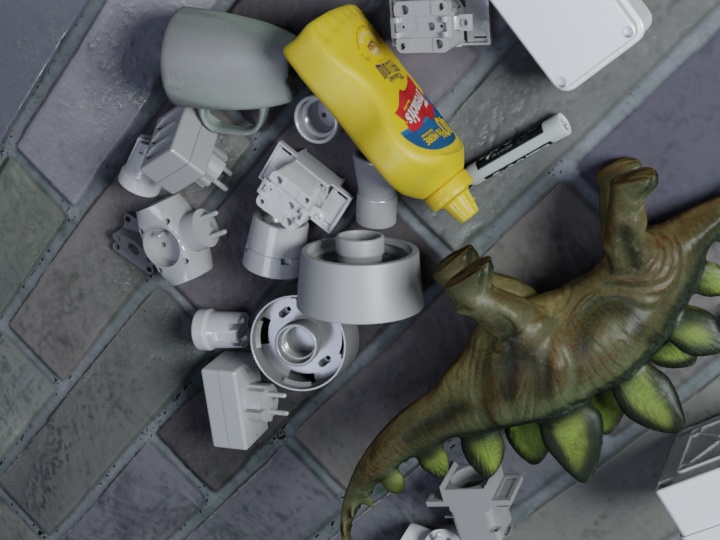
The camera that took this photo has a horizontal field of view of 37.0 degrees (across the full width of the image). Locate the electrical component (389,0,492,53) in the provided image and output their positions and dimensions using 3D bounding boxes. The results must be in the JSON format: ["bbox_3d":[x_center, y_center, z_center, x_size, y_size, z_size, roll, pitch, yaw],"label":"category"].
[{"bbox_3d":[0.057,-0.190,0.819,0.081,0.064,0.042,4,111,24],"label":"electrical component"}]

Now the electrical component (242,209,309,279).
[{"bbox_3d":[-0.074,-0.024,0.954,0.055,0.055,0.047,19,114,17],"label":"electrical component"}]

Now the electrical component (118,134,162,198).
[{"bbox_3d":[-0.196,-0.096,0.990,0.040,0.040,0.046,34,115,9],"label":"electrical component"}]

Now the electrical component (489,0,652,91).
[{"bbox_3d":[0.147,-0.196,0.777,0.078,0.057,0.113,-36,93,32],"label":"electrical component"}]

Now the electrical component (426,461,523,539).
[{"bbox_3d":[0.107,0.210,0.973,0.081,0.042,0.063,-8,111,28],"label":"electrical component"}]

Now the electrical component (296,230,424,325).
[{"bbox_3d":[0.000,0.000,0.900,0.108,0.108,0.060,7,107,23],"label":"electrical component"}]

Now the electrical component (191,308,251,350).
[{"bbox_3d":[-0.131,0.057,1.023,0.046,0.040,0.040,-1,110,19],"label":"electrical component"}]

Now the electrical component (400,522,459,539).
[{"bbox_3d":[0.073,0.267,1.001,0.077,0.044,0.079,29,142,12],"label":"electrical component"}]

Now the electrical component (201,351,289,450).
[{"bbox_3d":[-0.103,0.126,1.034,0.076,0.047,0.083,2,110,23],"label":"electrical component"}]

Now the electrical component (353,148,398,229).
[{"bbox_3d":[0.015,-0.067,0.902,0.044,0.044,0.065,14,120,20],"label":"electrical component"}]

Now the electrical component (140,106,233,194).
[{"bbox_3d":[-0.144,-0.099,0.953,0.047,0.065,0.077,-25,131,38],"label":"electrical component"}]

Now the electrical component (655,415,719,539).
[{"bbox_3d":[0.293,0.149,0.821,0.109,0.109,0.056,-31,93,32],"label":"electrical component"}]

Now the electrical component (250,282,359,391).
[{"bbox_3d":[-0.051,0.061,0.986,0.099,0.064,0.099,3,103,13],"label":"electrical component"}]

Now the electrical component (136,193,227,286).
[{"bbox_3d":[-0.158,-0.033,0.994,0.079,0.044,0.077,-18,102,30],"label":"electrical component"}]

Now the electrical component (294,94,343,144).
[{"bbox_3d":[-0.027,-0.129,0.893,0.040,0.046,0.040,9,114,22],"label":"electrical component"}]

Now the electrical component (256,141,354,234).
[{"bbox_3d":[-0.052,-0.067,0.920,0.081,0.064,0.042,38,120,7],"label":"electrical component"}]
